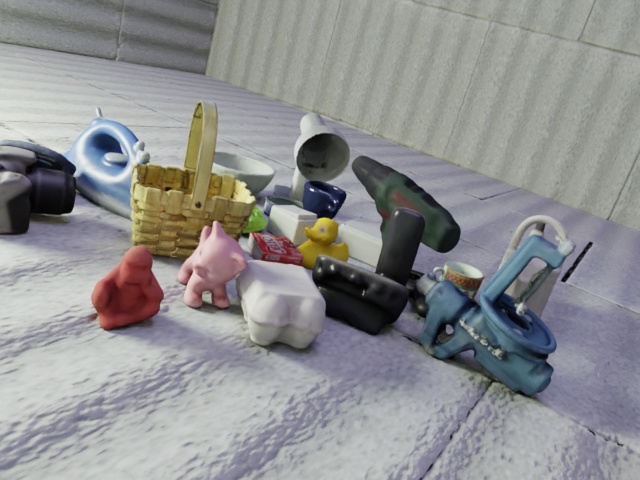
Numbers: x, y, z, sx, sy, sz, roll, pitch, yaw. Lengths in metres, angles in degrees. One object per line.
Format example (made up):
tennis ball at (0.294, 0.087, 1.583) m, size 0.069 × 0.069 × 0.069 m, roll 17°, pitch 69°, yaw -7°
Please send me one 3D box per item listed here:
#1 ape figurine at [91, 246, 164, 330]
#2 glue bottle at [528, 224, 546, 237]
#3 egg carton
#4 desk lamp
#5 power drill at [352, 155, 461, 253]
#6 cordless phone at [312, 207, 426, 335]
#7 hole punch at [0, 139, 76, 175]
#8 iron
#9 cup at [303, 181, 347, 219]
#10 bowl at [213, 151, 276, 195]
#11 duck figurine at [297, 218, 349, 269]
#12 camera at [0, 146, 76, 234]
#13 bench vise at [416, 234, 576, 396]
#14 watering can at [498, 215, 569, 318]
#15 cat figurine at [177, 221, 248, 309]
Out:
ape figurine at (-0.219, 0.051, 0.666) m, size 0.078 × 0.092 × 0.076 m, roll 14°, pitch 18°, yaw -8°
glue bottle at (0.408, 0.036, 1.124) m, size 0.037 × 0.173 × 0.077 m, roll 2°, pitch 23°, yaw -38°
egg carton at (-0.054, 0.081, 0.756) m, size 0.107 × 0.069 × 0.150 m, roll 9°, pitch 20°, yaw -22°
desk lamp at (-0.024, -0.170, 1.289) m, size 0.118 × 0.213 × 0.202 m, roll 10°, pitch 19°, yaw -20°
power drill at (0.112, -0.008, 0.940) m, size 0.228 × 0.208 × 0.076 m, roll 31°, pitch 23°, yaw 37°
cordless phone at (0.071, 0.027, 0.837) m, size 0.147 × 0.185 × 0.094 m, roll 20°, pitch 18°, yaw 10°
hole punch at (-0.476, -0.127, 0.964) m, size 0.109 × 0.091 × 0.101 m, roll 14°, pitch 18°, yaw -8°
iron at (-0.355, -0.139, 1.025) m, size 0.257 × 0.141 × 0.119 m, roll 30°, pitch 22°, yaw 35°
cup at (0.007, -0.062, 1.187) m, size 0.092 × 0.095 × 0.117 m, roll 6°, pitch 21°, yaw -28°
bowl at (-0.188, -0.140, 1.280) m, size 0.167 × 0.075 × 0.167 m, roll 15°, pitch 18°, yaw -5°
duck figurine at (0.009, 0.004, 1.012) m, size 0.105 × 0.086 × 0.077 m, roll 5°, pitch 21°, yaw -31°
camera at (-0.433, -0.079, 0.844) m, size 0.137 × 0.101 × 0.142 m, roll 5°, pitch 21°, yaw -31°
bench vise at (0.235, 0.080, 0.769) m, size 0.207 × 0.220 × 0.121 m, roll 18°, pitch 18°, yaw 6°
watering can at (0.372, 0.052, 1.011) m, size 0.101 × 0.194 × 0.173 m, roll 16°, pitch 18°, yaw -1°
cat figurine at (-0.142, 0.026, 0.765) m, size 0.067 × 0.118 × 0.127 m, roll 7°, pitch 20°, yaw -27°
